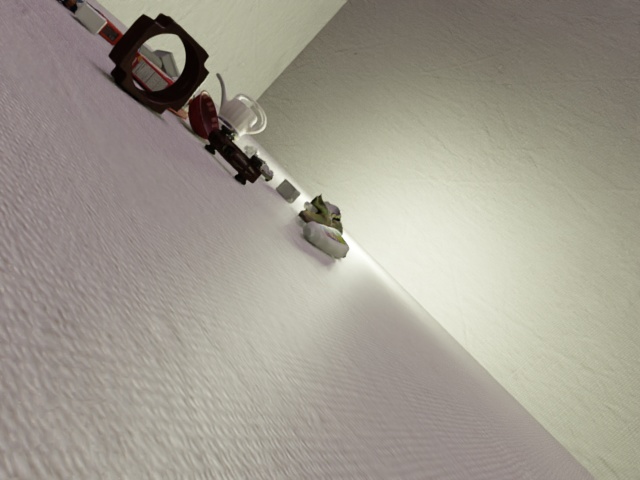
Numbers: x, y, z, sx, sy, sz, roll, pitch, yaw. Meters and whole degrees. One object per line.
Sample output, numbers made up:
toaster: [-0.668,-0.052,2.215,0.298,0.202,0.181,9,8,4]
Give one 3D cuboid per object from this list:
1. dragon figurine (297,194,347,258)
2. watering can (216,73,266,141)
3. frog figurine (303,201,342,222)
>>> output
dragon figurine: [0.027,-0.037,1.872,0.242,0.121,0.414,51,14,-4]
watering can: [-0.427,-0.630,2.496,0.347,0.227,0.103,41,-15,-4]
frog figurine: [0.007,-0.109,2.159,0.161,0.124,0.134,36,-33,28]
